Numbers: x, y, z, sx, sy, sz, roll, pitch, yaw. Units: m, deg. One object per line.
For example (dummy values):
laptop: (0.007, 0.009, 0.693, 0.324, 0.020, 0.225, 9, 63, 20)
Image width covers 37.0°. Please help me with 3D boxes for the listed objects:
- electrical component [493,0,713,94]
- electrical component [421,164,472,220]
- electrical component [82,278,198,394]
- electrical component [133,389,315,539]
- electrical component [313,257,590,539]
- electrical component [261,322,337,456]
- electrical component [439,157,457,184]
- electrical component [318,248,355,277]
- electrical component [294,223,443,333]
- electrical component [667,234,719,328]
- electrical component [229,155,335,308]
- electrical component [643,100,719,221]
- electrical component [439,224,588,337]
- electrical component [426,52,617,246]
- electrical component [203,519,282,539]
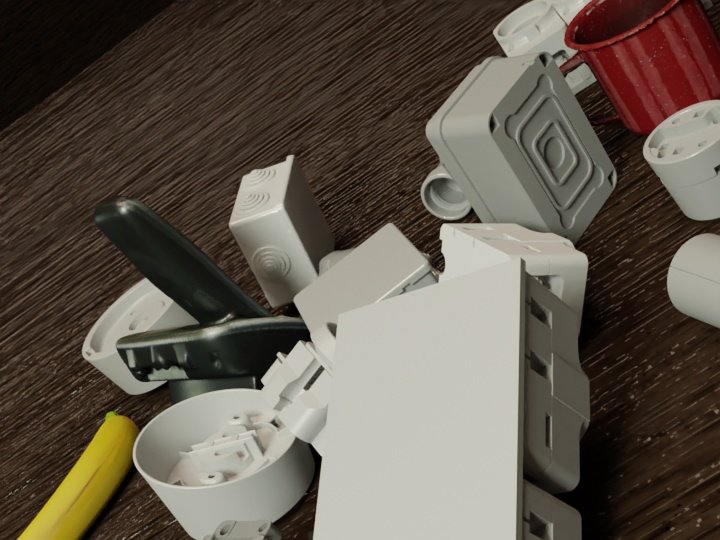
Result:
electrical component: (0.188, -0.204, 0.860, 0.150, 0.061, 0.089, -32, 25, 13)
electrical component: (0.071, -0.066, 0.807, 0.040, 0.040, 0.046, -20, 24, 35)
electrical component: (-0.170, 0.056, 0.898, 0.108, 0.060, 0.108, -31, 25, 16)
electrical component: (-0.080, 0.116, 0.658, 0.099, 0.064, 0.099, -20, 24, 9)
electrical component: (0.041, 0.101, 0.473, 0.105, 0.060, 0.186, -19, 52, 36)
electrical component: (-0.017, 0.069, 0.643, 0.057, 0.058, 0.078, -52, 50, 9)
electrical component: (0.099, -0.088, 0.760, 0.080, 0.080, 0.051, -49, 21, -22)
electrical component: (0.000, 0.000, 0.796, 0.061, 0.035, 0.035, -11, 36, 40)
electrical component: (0.011, 0.024, 0.721, 0.100, 0.048, 0.099, -38, 24, 1)
electrical component: (0.188, 0.012, 0.507, 0.043, 0.043, 0.081, -42, 25, -8)
electrical component: (-0.061, -0.029, 0.854, 0.048, 0.099, 0.099, -18, 30, 14)
electrical component: (0.198, -0.062, 0.616, 0.055, 0.047, 0.055, -31, 25, 16)
electrical component: (0.088, 0.005, 0.617, 0.056, 0.050, 0.089, -1, 15, -21)
electrical component: (0.103, -0.073, 0.687, 0.057, 0.113, 0.078, 3, 47, 51)
electrical component: (-0.050, 0.161, 0.549, 0.081, 0.063, 0.042, -13, 35, 42)
